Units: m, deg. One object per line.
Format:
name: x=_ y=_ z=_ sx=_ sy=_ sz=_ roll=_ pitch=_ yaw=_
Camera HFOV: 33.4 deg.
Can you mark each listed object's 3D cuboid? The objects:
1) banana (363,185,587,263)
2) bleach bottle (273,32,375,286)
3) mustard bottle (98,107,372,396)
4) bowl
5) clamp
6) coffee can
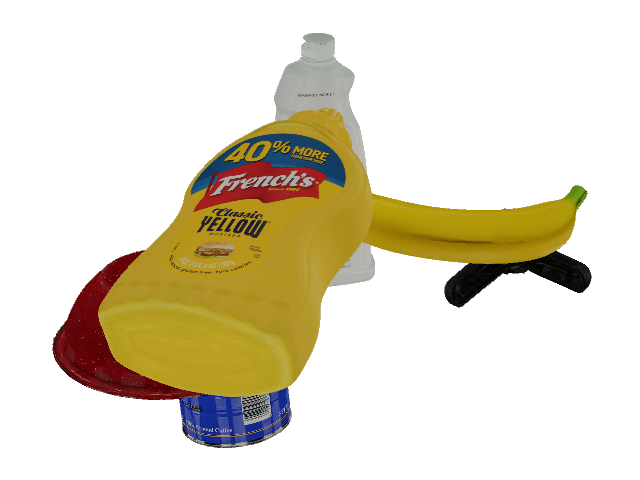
banana: x=0.090 y=-0.011 z=0.738 sx=0.198 sy=0.037 sz=0.069 roll=1 pitch=27 yaw=0
bleach bottle: x=0.005 y=-0.077 z=1.042 sx=0.102 sy=0.251 sz=0.068 roll=-6 pitch=29 yaw=-12
mustard bottle: x=-0.026 y=-0.009 z=0.537 sx=0.096 sy=0.058 sz=0.191 roll=4 pitch=40 yaw=22
bowl: x=-0.109 y=0.048 z=0.759 sx=0.162 sy=0.055 sz=0.162 roll=2 pitch=24 yaw=-1
clamp: x=0.181 y=0.012 z=0.949 sx=0.120 sy=0.039 sz=0.171 roll=1 pitch=25 yaw=16
coffee can: x=-0.083 y=0.100 z=0.962 sx=0.103 sy=0.140 sz=0.103 roll=-5 pitch=19 yaw=1
